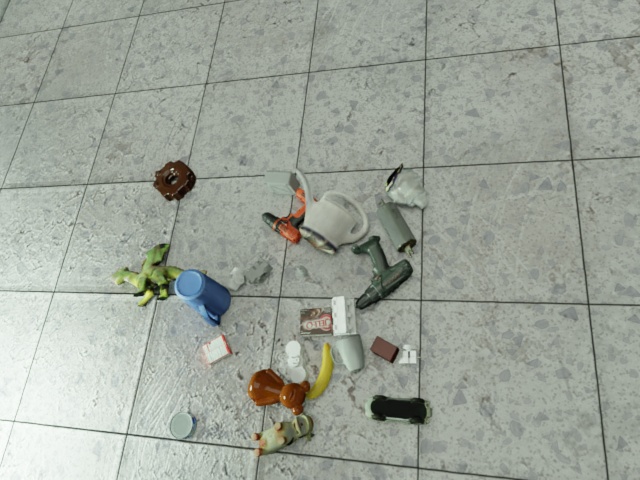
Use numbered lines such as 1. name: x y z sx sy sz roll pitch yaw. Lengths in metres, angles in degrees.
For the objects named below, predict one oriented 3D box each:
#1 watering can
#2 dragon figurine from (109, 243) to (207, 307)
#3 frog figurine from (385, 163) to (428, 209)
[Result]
1. watering can: 0.006 -0.093 1.857 0.349 0.226 0.103 34 -12 7
2. dragon figurine: -0.622 0.110 1.983 0.409 0.248 0.120 -20 -35 6
3. frog figurine: 0.317 -0.180 1.840 0.159 0.139 0.121 34 -23 -10
